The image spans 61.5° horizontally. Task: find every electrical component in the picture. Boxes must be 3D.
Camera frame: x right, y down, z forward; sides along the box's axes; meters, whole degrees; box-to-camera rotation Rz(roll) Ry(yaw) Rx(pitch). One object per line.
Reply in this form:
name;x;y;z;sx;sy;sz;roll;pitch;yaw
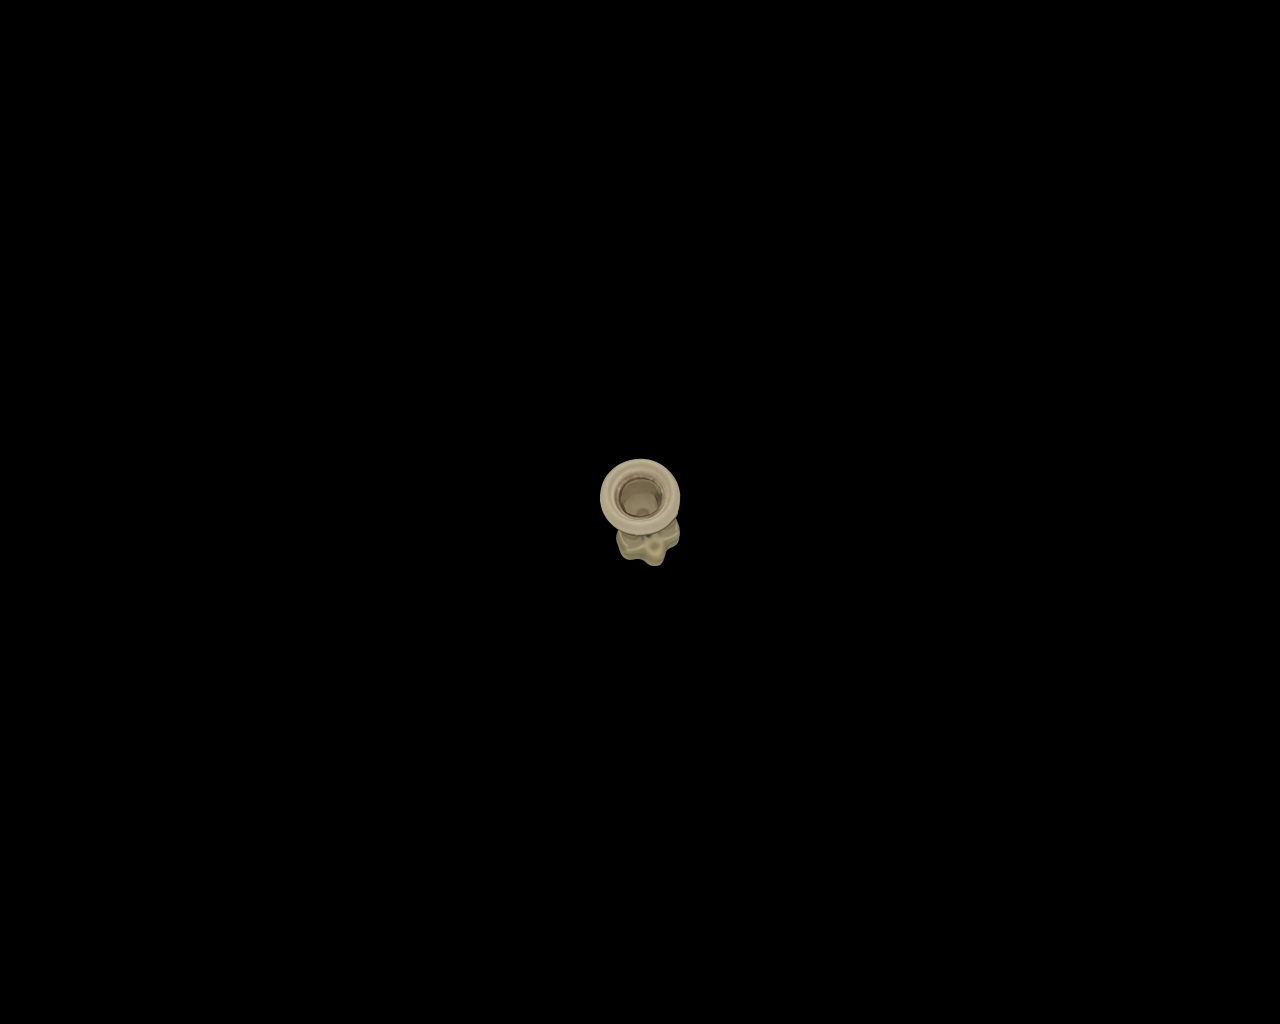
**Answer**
electrical component;0.001;-0.003;0.650;0.048;0.066;0.055;-19;-19;-7
